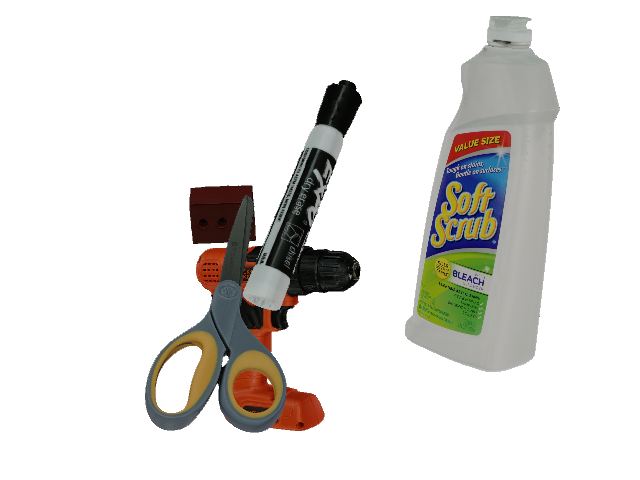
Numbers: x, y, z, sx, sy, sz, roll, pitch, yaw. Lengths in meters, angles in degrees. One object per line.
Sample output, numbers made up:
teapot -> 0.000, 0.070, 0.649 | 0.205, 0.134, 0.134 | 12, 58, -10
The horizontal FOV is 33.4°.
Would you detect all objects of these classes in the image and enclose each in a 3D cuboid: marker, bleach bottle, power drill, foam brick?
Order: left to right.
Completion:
foam brick -> -0.118, -0.032, 1.281 | 0.078, 0.053, 0.051 | -3, 29, -2
power drill -> -0.040, 0.097, 1.095 | 0.185, 0.188, 0.057 | 1, 7, 30
marker -> -0.007, -0.024, 0.512 | 0.020, 0.121, 0.020 | 19, -19, 7
bleach bottle -> 0.121, -0.037, 0.782 | 0.067, 0.251, 0.103 | -11, 21, -40

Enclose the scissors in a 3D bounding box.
scissors -> -0.047, 0.050, 0.709 | 0.096, 0.016, 0.201 | 21, 48, 9
